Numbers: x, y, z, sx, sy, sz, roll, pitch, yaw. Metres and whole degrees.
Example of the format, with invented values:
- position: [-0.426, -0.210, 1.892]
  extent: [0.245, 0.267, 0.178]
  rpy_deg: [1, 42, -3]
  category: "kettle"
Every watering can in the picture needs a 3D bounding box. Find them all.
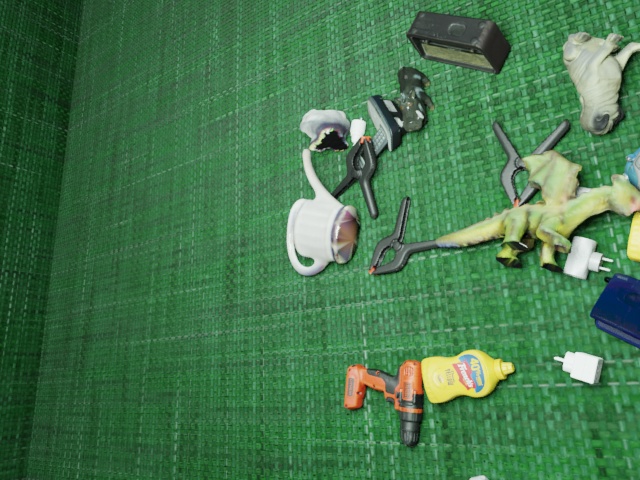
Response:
- position: [0.004, -0.070, 1.383]
  extent: [0.225, 0.104, 0.347]
  rpy_deg: [9, 93, 37]
  category: "watering can"

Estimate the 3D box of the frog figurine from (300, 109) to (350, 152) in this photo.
- position: [0.010, -0.334, 1.463]
  extent: [0.137, 0.120, 0.163]
  rpy_deg: [-16, 54, -3]
  category: "frog figurine"

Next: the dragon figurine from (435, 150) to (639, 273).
- position: [0.440, -0.071, 1.067]
  extent: [0.411, 0.120, 0.245]
  rpy_deg: [9, 70, 46]
  category: "dragon figurine"
